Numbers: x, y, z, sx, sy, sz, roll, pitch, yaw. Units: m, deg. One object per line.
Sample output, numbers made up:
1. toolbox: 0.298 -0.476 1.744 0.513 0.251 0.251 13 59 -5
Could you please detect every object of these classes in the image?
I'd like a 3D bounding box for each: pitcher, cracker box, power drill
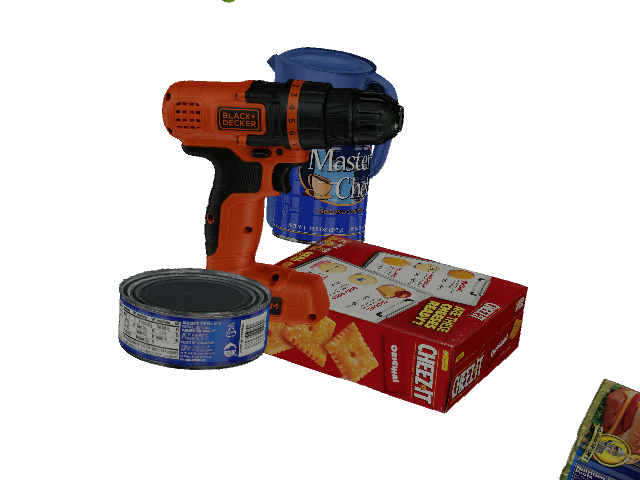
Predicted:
1. pitcher: 0.003 -0.126 1.414 0.144 0.243 0.149 -1 24 -20
2. cracker box: 0.055 0.069 0.967 0.214 0.072 0.163 16 24 29
3. power drill: -0.029 -0.032 0.825 0.184 0.188 0.057 5 17 14

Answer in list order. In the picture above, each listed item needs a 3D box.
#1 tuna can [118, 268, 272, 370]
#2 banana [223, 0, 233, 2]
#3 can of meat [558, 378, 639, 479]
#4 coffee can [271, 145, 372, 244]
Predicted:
1. tuna can: -0.071 0.043 0.604 0.086 0.034 0.086 5 14 -1
2. banana: -0.120 -0.202 0.684 0.198 0.069 0.037 19 -34 27
3. can of meat: 0.233 0.157 0.788 0.084 0.057 0.102 21 40 21
4. coffee can: 0.003 -0.073 1.147 0.103 0.140 0.103 4 12 -1
